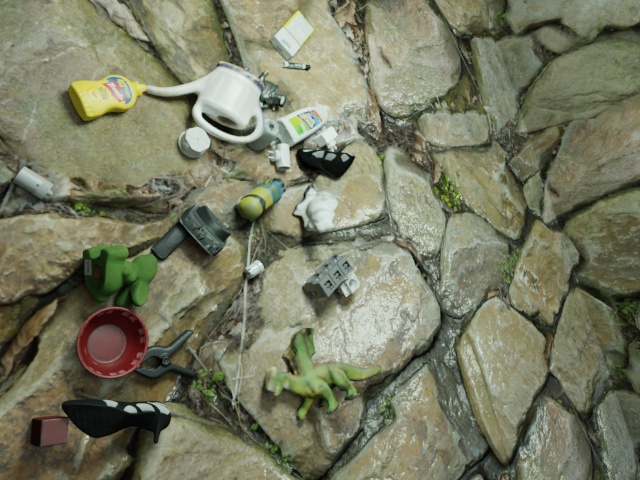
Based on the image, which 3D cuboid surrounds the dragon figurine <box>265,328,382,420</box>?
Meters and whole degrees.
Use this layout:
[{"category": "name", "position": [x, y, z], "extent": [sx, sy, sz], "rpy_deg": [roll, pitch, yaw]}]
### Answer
[{"category": "dragon figurine", "position": [0.002, 0.375, 1.535], "extent": [0.414, 0.244, 0.120], "rpy_deg": [-21, -7, -42]}]

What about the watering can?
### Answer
[{"category": "watering can", "position": [-0.306, -0.422, 1.492], "extent": [0.346, 0.227, 0.103], "rpy_deg": [27, -18, -17]}]

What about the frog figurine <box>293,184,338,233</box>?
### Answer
[{"category": "frog figurine", "position": [0.005, -0.082, 1.629], "extent": [0.162, 0.138, 0.120], "rpy_deg": [42, -7, 37]}]
